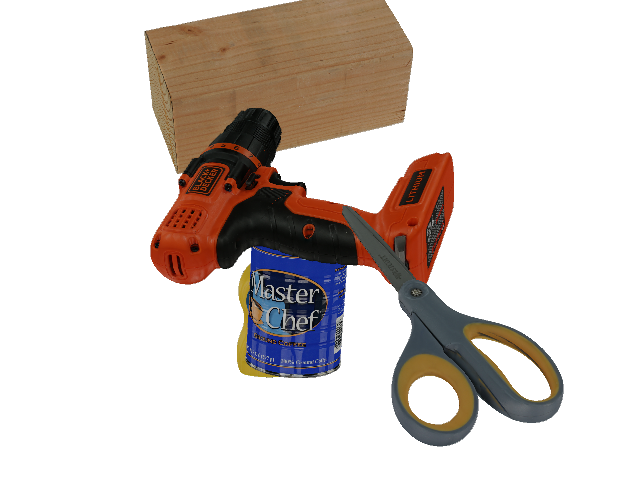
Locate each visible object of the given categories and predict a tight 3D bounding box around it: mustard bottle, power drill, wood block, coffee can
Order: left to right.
[{"bbox_3d":[-0.056,0.077,1.349,0.096,0.192,0.058,0,21,-8],"label":"mustard bottle"},{"bbox_3d":[-0.036,-0.138,0.910,0.206,0.090,0.091,-14,-37,-14],"label":"wood block"},{"bbox_3d":[-0.025,0.060,1.115,0.103,0.140,0.103,3,14,-1],"label":"coffee can"},{"bbox_3d":[-0.005,-0.031,0.744,0.188,0.057,0.184,5,41,17],"label":"power drill"}]

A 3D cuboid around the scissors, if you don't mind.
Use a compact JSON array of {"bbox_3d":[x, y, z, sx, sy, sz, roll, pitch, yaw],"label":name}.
[{"bbox_3d":[0.045,0.046,0.598,0.096,0.016,0.202,-31,46,-26],"label":"scissors"}]
